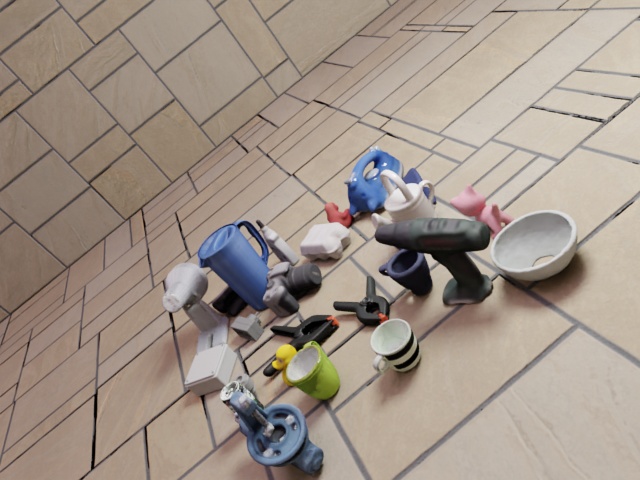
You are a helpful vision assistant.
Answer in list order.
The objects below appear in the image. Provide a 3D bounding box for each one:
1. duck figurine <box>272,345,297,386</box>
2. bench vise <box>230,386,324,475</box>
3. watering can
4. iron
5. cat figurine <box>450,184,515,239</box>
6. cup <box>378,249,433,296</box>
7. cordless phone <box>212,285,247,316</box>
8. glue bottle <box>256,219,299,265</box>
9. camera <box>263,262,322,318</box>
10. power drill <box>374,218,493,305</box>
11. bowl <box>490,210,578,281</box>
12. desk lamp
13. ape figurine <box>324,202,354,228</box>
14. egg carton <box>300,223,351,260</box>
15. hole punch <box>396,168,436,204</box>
[{"bbox_3d":[-0.059,0.270,1.293,0.104,0.086,0.077,-36,28,5],"label":"duck figurine"},{"bbox_3d":[-0.120,0.359,1.088,0.206,0.220,0.121,-15,36,37],"label":"bench vise"},{"bbox_3d":[0.204,-0.087,1.399,0.100,0.194,0.173,1,47,50],"label":"watering can"},{"bbox_3d":[0.154,-0.194,1.674,0.118,0.142,0.259,-8,40,44],"label":"iron"},{"bbox_3d":[0.357,-0.071,1.277,0.067,0.118,0.127,-45,28,-11],"label":"cat figurine"},{"bbox_3d":[0.195,0.080,1.266,0.117,0.095,0.092,-16,35,36],"label":"cup"},{"bbox_3d":[-0.283,0.119,1.677,0.148,0.185,0.093,-48,29,-18],"label":"cordless phone"},{"bbox_3d":[-0.133,0.004,1.684,0.037,0.173,0.077,-49,30,-19],"label":"glue bottle"},{"bbox_3d":[-0.073,0.114,1.528,0.136,0.101,0.143,-20,33,31],"label":"camera"},{"bbox_3d":[0.246,0.036,1.150,0.228,0.209,0.076,-12,38,40],"label":"power drill"},{"bbox_3d":[0.421,0.023,1.105,0.167,0.075,0.167,-29,29,18],"label":"bowl"},{"bbox_3d":[-0.358,0.190,1.628,0.118,0.214,0.203,-32,29,12],"label":"desk lamp"},{"bbox_3d":[0.048,-0.073,1.673,0.077,0.092,0.076,-7,41,44],"label":"ape figurine"},{"bbox_3d":[0.015,0.006,1.618,0.149,0.069,0.107,-6,42,46],"label":"egg carton"},{"bbox_3d":[0.240,-0.124,1.521,0.101,0.091,0.108,-33,28,10],"label":"hole punch"}]
